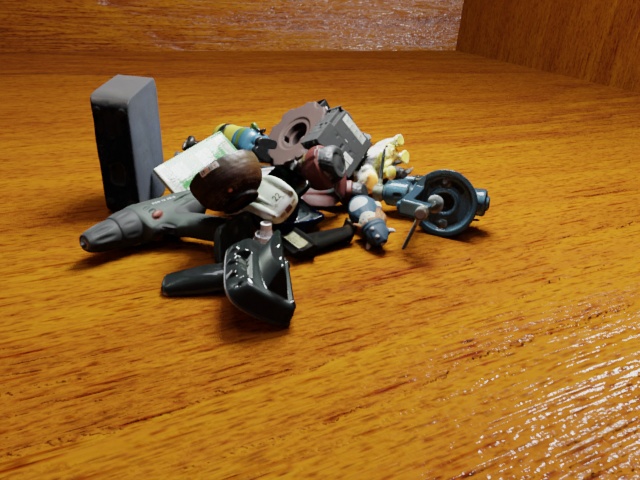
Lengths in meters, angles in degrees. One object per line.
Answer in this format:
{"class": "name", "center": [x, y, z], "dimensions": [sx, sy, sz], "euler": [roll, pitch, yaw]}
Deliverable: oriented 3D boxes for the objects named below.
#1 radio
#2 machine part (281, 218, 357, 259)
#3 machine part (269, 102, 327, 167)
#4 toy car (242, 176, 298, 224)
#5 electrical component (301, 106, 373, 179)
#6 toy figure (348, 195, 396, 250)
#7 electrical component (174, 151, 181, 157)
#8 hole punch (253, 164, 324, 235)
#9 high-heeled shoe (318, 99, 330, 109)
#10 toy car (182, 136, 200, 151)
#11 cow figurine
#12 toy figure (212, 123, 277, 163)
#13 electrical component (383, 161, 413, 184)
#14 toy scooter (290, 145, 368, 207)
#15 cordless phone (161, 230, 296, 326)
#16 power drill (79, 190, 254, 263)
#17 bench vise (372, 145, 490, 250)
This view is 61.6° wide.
{"class": "radio", "center": [-0.343, -0.169, 0.974], "dimensions": [0.073, 0.229, 0.131], "euler": [5, 31, 4]}
{"class": "machine part", "center": [-0.002, -0.003, 0.899], "dimensions": [0.139, 0.039, 0.084], "euler": [-16, 25, -31]}
{"class": "machine part", "center": [-0.044, -0.223, 1.188], "dimensions": [0.056, 0.179, 0.180], "euler": [38, -1, -43]}
{"class": "toy car", "center": [-0.120, -0.083, 0.906], "dimensions": [0.202, 0.056, 0.073], "euler": [27, 73, 37]}
{"class": "electrical component", "center": [0.029, -0.187, 1.094], "dimensions": [0.058, 0.114, 0.134], "euler": [-3, 45, 55]}
{"class": "toy figure", "center": [0.084, -0.034, 0.949], "dimensions": [0.058, 0.064, 0.155], "euler": [24, 18, -17]}
{"class": "electrical component", "center": [-0.288, -0.145, 1.110], "dimensions": [0.021, 0.063, 0.094], "euler": [-8, 30, -16]}
{"class": "hole punch", "center": [-0.068, -0.056, 0.959], "dimensions": [0.116, 0.092, 0.142], "euler": [-42, 46, -9]}
{"class": "high-heeled shoe", "center": [-0.090, -0.267, 1.291], "dimensions": [0.249, 0.145, 0.086], "euler": [-3, 27, -18]}
{"class": "toy car", "center": [-0.239, -0.169, 1.142], "dimensions": [0.089, 0.053, 0.202], "euler": [35, 10, -29]}
{"class": "cow figurine", "center": [0.113, -0.156, 1.147], "dimensions": [0.098, 0.068, 0.167], "euler": [-3, 34, 46]}
{"class": "toy figure", "center": [-0.171, -0.217, 1.193], "dimensions": [0.082, 0.089, 0.180], "euler": [-47, 36, -16]}
{"class": "electrical component", "center": [0.167, -0.155, 1.212], "dimensions": [0.078, 0.045, 0.102], "euler": [3, 27, -5]}
{"class": "toy scooter", "center": [0.000, -0.111, 1.022], "dimensions": [0.135, 0.183, 0.075], "euler": [-4, 64, 28]}
{"class": "cordless phone", "center": [-0.130, 0.061, 0.730], "dimensions": [0.184, 0.088, 0.147], "euler": [-10, 29, -2]}
{"class": "power drill", "center": [-0.225, -0.012, 0.853], "dimensions": [0.208, 0.085, 0.232], "euler": [7, 23, 24]}
{"class": "bench vise", "center": [0.184, -0.073, 0.964], "dimensions": [0.224, 0.128, 0.240], "euler": [20, 20, 18]}
